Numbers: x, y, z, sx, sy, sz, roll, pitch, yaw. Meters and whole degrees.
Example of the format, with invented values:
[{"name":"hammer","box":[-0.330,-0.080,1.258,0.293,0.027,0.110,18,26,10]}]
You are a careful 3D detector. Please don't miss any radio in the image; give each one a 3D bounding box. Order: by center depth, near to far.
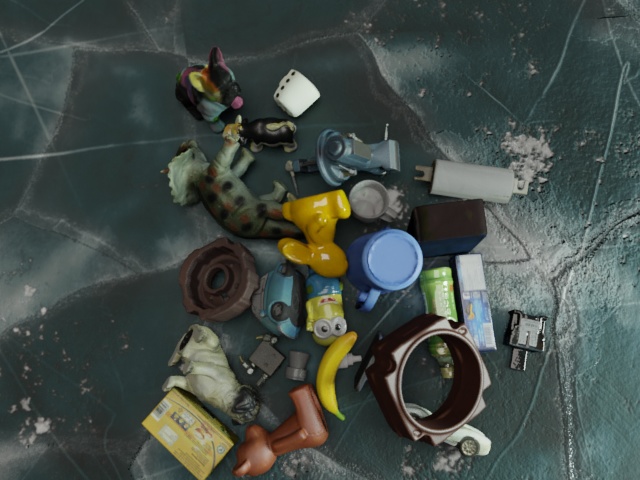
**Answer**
[{"name":"radio","box":[0.244,-0.016,1.063,0.131,0.229,0.073,-6,78,6]}]

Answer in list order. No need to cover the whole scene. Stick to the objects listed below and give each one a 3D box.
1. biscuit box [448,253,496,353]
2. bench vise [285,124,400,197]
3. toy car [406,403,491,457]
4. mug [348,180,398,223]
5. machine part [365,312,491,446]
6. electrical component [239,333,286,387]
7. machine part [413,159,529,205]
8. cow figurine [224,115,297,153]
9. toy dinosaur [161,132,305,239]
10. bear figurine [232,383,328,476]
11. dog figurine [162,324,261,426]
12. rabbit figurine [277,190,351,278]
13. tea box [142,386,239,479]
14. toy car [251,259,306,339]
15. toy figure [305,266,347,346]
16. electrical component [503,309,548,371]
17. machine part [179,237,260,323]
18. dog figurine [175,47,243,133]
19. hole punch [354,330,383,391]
[{"name":"biscuit box","box":[0.315,0.131,1.114,0.059,0.063,0.202,-5,79,0]},{"name":"bench vise","box":[0.041,-0.171,1.144,0.241,0.223,0.128,-6,96,33]},{"name":"toy car","box":[0.236,0.371,1.065,0.202,0.073,0.056,21,84,6]},{"name":"mug","box":[0.111,-0.071,1.138,0.110,0.107,0.081,22,82,1]},{"name":"machine part","box":[0.201,0.252,0.986,0.201,0.087,0.201,-28,99,-22]},{"name":"electrical component","box":[-0.118,0.244,1.117,0.078,0.045,0.102,43,84,10]},{"name":"machine part","box":[0.324,-0.125,1.156,0.243,0.079,0.079,9,80,3]},{"name":"cow figurine","box":[-0.136,-0.236,1.185,0.167,0.098,0.068,1,86,2]},{"name":"toy dinosaur","box":[-0.175,-0.082,1.152,0.405,0.131,0.192,45,96,5]},{"name":"bear figurine","box":[-0.087,0.375,1.058,0.196,0.120,0.132,-21,75,3]},{"name":"dog figurine","box":[-0.204,0.273,1.106,0.190,0.121,0.172,34,42,-24]},{"name":"rabbit figurine","box":[-0.002,-0.003,1.064,0.162,0.122,0.173,-18,98,-10]},{"name":"tea box","box":[-0.259,0.385,1.083,0.170,0.068,0.098,42,84,8]},{"name":"toy car","box":[-0.091,0.123,1.114,0.103,0.109,0.161,-6,69,18]},{"name":"toy figure","box":[0.013,0.129,1.118,0.082,0.089,0.180,-15,70,14]},{"name":"electrical component","box":[0.418,0.207,1.104,0.075,0.047,0.119,16,79,6]},{"name":"machine part","box":[-0.208,0.084,1.115,0.179,0.056,0.179,-9,66,22]},{"name":"dog figurine","box":[-0.245,-0.337,1.148,0.192,0.219,0.108,39,80,8]},{"name":"hole punch","box":[0.130,0.251,1.067,0.092,0.142,0.115,23,94,7]}]
